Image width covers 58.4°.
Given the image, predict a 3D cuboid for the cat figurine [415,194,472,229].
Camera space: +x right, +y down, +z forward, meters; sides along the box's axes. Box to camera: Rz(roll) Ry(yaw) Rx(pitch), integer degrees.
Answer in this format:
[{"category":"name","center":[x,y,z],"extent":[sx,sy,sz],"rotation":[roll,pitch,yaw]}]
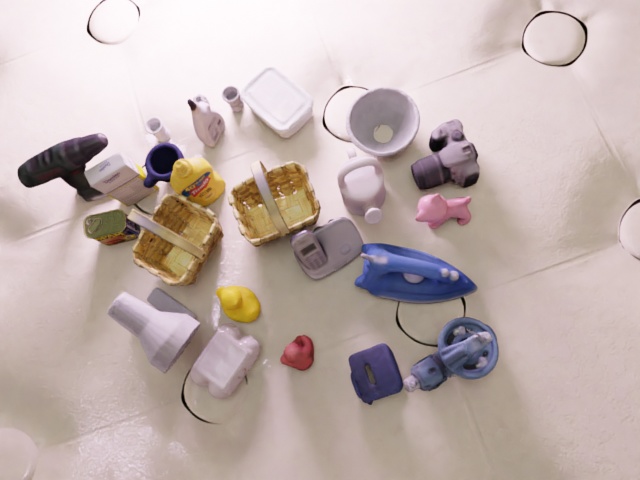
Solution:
[{"category":"cat figurine","center":[0.261,-0.069,1.219],"extent":[0.127,0.118,0.067],"rotation":[-12,75,5]}]

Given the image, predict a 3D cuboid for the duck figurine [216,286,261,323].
[{"category":"duck figurine","center":[-0.182,0.136,1.248],"extent":[0.104,0.086,0.077],"rotation":[33,83,14]}]

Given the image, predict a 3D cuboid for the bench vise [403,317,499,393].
[{"category":"bench vise","center":[0.262,0.233,1.092],"extent":[0.121,0.220,0.207],"rotation":[39,84,15]}]

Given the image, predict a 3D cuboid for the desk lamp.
[{"category":"desk lamp","center":[-0.336,0.180,1.192],"extent":[0.203,0.214,0.118],"rotation":[32,83,14]}]

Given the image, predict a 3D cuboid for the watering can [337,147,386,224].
[{"category":"watering can","center":[0.092,-0.119,1.215],"extent":[0.101,0.194,0.172],"rotation":[-40,74,-3]}]

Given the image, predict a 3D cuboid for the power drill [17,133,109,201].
[{"category":"power drill","center":[-0.548,-0.163,1.308],"extent":[0.229,0.208,0.075],"rotation":[-18,74,3]}]

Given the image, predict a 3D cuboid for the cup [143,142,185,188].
[{"category":"cup","center":[-0.356,-0.159,1.339],"extent":[0.091,0.095,0.118],"rotation":[35,83,15]}]

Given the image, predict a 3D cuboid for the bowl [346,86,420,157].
[{"category":"bowl","center":[0.144,-0.259,1.304],"extent":[0.167,0.075,0.167],"rotation":[-2,76,8]}]

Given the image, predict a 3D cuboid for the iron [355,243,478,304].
[{"category":"iron","center":[0.202,0.066,1.182],"extent":[0.258,0.141,0.119],"rotation":[9,78,10]}]

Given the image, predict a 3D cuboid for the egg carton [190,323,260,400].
[{"category":"egg carton","center":[-0.202,0.260,1.229],"extent":[0.107,0.069,0.150],"rotation":[32,83,14]}]

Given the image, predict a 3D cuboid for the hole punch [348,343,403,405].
[{"category":"hole punch","center":[0.112,0.275,1.170],"extent":[0.101,0.091,0.108],"rotation":[-21,74,3]}]

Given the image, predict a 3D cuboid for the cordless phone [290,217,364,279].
[{"category":"cordless phone","center":[0.011,0.004,1.201],"extent":[0.147,0.185,0.094],"rotation":[-34,74,-1]}]

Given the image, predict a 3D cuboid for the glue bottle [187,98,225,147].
[{"category":"glue bottle","center":[-0.269,-0.281,1.316],"extent":[0.037,0.173,0.078],"rotation":[22,80,13]}]

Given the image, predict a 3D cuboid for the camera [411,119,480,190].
[{"category":"camera","center":[0.266,-0.178,1.254],"extent":[0.137,0.101,0.143],"rotation":[-20,74,3]}]

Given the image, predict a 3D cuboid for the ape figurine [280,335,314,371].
[{"category":"ape figurine","center":[-0.050,0.238,1.201],"extent":[0.078,0.092,0.076],"rotation":[-25,74,2]}]
